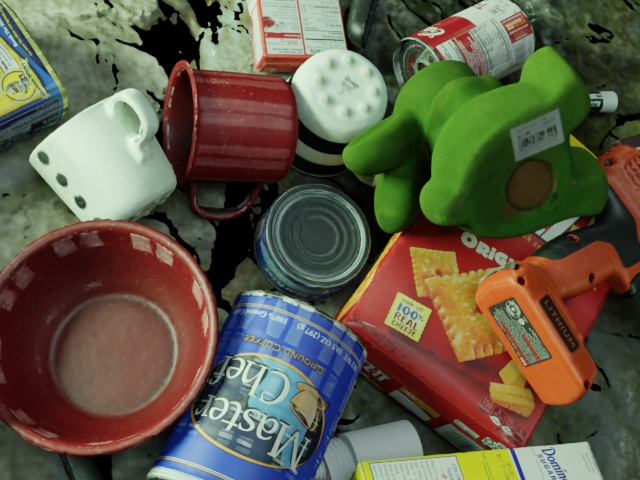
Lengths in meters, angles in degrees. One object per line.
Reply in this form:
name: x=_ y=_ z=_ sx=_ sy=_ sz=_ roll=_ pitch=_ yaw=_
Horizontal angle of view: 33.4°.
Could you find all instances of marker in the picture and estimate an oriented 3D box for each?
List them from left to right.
marker: x=0.202 y=-0.120 z=0.927 sx=0.121 sy=0.020 sz=0.020 roll=-3 pitch=73 yaw=-19

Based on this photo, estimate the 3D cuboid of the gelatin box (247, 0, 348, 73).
gelatin box: x=-0.020 y=-0.180 z=0.870 sx=0.073 sy=0.030 sz=0.089 roll=-2 pitch=73 yaw=-20

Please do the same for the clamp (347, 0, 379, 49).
clamp: x=0.057 y=-0.258 z=0.897 sx=0.164 sy=0.036 sz=0.210 roll=-28 pitch=67 yaw=-12

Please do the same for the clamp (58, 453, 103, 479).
clamp: x=-0.137 y=0.205 z=0.701 sx=0.171 sy=0.039 sz=0.120 roll=28 pitch=71 yaw=-10

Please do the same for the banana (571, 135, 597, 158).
banana: x=0.193 y=-0.068 z=0.889 sx=0.197 sy=0.037 sz=0.069 roll=34 pitch=38 yaw=-14

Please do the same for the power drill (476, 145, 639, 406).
power drill: x=0.219 y=0.041 z=0.783 sx=0.187 sy=0.057 sz=0.184 roll=-32 pitch=85 yaw=-30

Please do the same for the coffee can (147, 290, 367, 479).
coffee can: x=-0.041 y=0.120 z=0.723 sx=0.102 sy=0.103 sz=0.140 roll=28 pitch=66 yaw=-7

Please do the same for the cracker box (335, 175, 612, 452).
cracker box: x=0.125 y=0.039 z=0.821 sx=0.164 sy=0.072 sz=0.213 roll=38 pitch=65 yaw=-3

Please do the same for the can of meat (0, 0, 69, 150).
can of meat: x=-0.241 y=-0.114 z=0.762 sx=0.083 sy=0.058 sz=0.102 roll=-32 pitch=85 yaw=-26

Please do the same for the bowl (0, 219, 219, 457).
bowl: x=-0.145 y=0.070 z=0.719 sx=0.162 sy=0.055 sz=0.162 roll=-1 pitch=68 yaw=2

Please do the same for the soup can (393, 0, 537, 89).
soup can: x=0.121 y=-0.154 z=0.885 sx=0.102 sy=0.069 sz=0.068 roll=-29 pitch=83 yaw=-24

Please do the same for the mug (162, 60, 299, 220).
mug: x=-0.068 y=-0.072 z=0.794 sx=0.081 sy=0.093 sz=0.117 roll=1 pitch=102 yaw=-23

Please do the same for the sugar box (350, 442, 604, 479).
sugar box: x=0.102 y=0.188 z=0.749 sx=0.176 sy=0.093 sz=0.048 roll=0 pitch=49 yaw=-16

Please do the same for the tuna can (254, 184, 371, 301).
tuna can: x=-0.005 y=0.001 z=0.812 sx=0.086 sy=0.034 sz=0.086 roll=5 pitch=71 yaw=-16

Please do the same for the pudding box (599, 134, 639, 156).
pudding box: x=0.312 y=-0.054 z=0.929 sx=0.113 sy=0.039 sz=0.090 roll=-16 pitch=77 yaw=-22
